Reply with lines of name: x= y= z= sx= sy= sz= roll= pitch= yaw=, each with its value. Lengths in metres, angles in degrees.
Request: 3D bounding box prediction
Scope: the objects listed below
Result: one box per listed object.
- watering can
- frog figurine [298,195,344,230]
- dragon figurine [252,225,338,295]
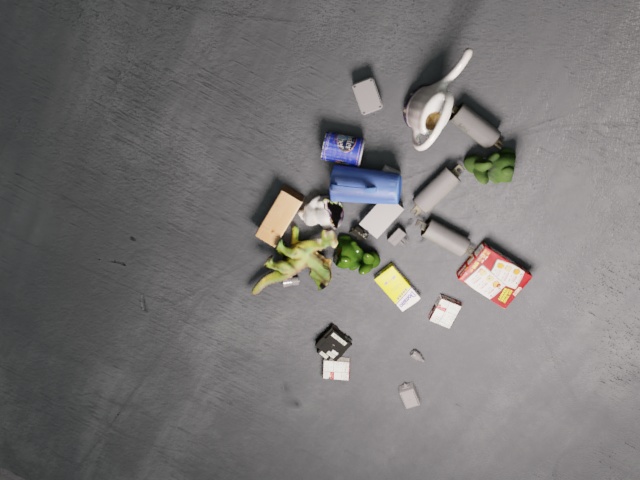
watering can: x=0.380 y=-0.462 z=1.688 sx=0.103 sy=0.228 sz=0.344 roll=17 pitch=106 yaw=-21
frog figurine: x=0.006 y=-0.096 z=1.911 sx=0.158 sy=0.125 sz=0.136 roll=-12 pitch=120 yaw=47
dragon figurine: x=-0.071 y=0.106 z=1.939 sx=0.243 sy=0.124 sz=0.404 roll=33 pitch=112 yaw=3
